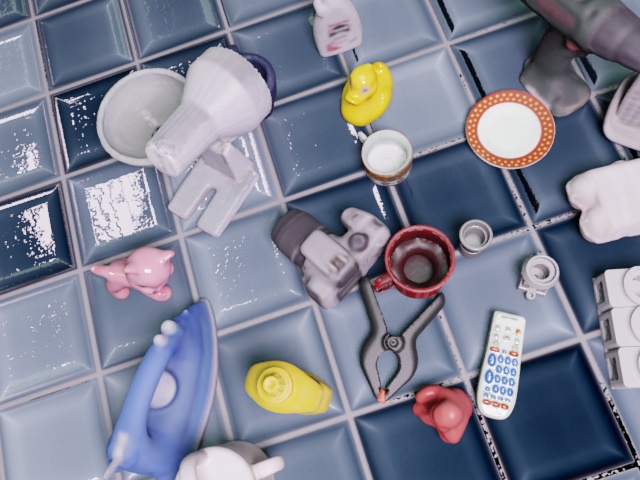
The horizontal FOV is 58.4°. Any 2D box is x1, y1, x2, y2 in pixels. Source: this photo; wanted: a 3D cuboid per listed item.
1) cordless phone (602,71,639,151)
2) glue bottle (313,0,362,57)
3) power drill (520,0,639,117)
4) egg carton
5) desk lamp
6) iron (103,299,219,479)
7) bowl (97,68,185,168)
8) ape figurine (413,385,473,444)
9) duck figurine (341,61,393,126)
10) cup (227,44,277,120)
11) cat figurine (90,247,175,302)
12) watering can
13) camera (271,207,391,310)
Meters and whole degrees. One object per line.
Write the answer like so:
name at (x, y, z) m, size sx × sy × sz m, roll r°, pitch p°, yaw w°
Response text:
cordless phone at (0.477, -0.190, 0.760) m, size 0.147 × 0.185 × 0.094 m, roll 18°, pitch 77°, yaw 12°
glue bottle at (0.022, -0.349, 0.870) m, size 0.078 × 0.173 × 0.037 m, roll -22°, pitch 72°, yaw 1°
power drill at (0.352, -0.263, 0.785) m, size 0.075 × 0.208 × 0.229 m, roll -36°, pitch 72°, yaw -4°
egg carton at (0.423, -0.056, 0.788) m, size 0.150 × 0.069 × 0.107 m, roll -14°, pitch 72°, yaw 3°
desk lamp at (-0.153, -0.134, 0.808) m, size 0.117 × 0.214 × 0.203 m, roll 28°, pitch 79°, yaw 14°
iron at (-0.211, 0.190, 0.757) m, size 0.118 × 0.141 × 0.258 m, roll 12°, pitch 75°, yaw 11°
bowl at (-0.260, -0.182, 0.908) m, size 0.167 × 0.075 × 0.167 m, roll -2°, pitch 73°, yaw 7°
ape figurine at (0.159, 0.220, 0.728) m, size 0.076 × 0.092 × 0.078 m, roll -15°, pitch 72°, yaw 3°
duck figurine at (0.070, -0.237, 0.877) m, size 0.077 × 0.086 × 0.105 m, roll 30°, pitch 79°, yaw 15°
cup at (-0.112, -0.238, 0.896) m, size 0.091 × 0.095 × 0.117 m, roll -25°, pitch 72°, yaw 0°
cat figurine at (-0.262, 0.045, 0.819) m, size 0.127 × 0.118 × 0.067 m, roll 0°, pitch 74°, yaw 7°
watering can at (-0.129, 0.304, 0.685) m, size 0.173 × 0.194 × 0.100 m, roll -45°, pitch 73°, yaw -7°
camera at (0.007, 0.003, 0.806) m, size 0.136 × 0.101 × 0.143 m, roll 40°, pitch 82°, yaw 16°
